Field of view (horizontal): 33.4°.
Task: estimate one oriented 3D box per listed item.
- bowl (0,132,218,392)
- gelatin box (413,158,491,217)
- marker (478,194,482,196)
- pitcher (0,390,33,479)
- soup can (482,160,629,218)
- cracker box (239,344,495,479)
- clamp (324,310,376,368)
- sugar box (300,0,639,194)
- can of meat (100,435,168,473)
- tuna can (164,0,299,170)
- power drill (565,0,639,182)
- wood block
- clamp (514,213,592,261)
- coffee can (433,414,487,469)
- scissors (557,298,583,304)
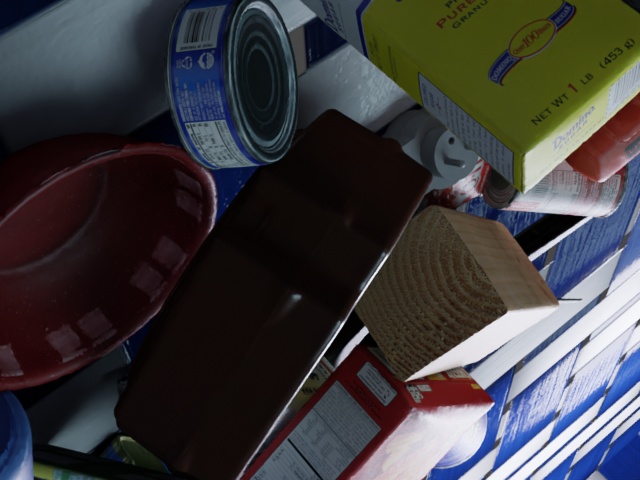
[{"bbox_3d":[-0.131,0.001,0.540,0.162,0.055,0.162,-34,153,-21],"label":"bowl"},{"bbox_3d":[0.103,-0.057,0.828,0.073,0.030,0.089,-31,151,-27],"label":"gelatin box"},{"bbox_3d":[0.176,-0.080,0.916,0.121,0.020,0.020,-38,154,-13],"label":"marker"},{"bbox_3d":[-0.210,0.191,0.594,0.149,0.145,0.243,-2,130,-21],"label":"pitcher"},{"bbox_3d":[0.191,-0.055,0.875,0.102,0.068,0.069,3,133,-21],"label":"soup can"},{"bbox_3d":[0.021,0.181,0.831,0.214,0.072,0.164,-51,153,14],"label":"cracker box"},{"bbox_3d":[0.028,0.112,0.960,0.120,0.039,0.172,-8,136,-54],"label":"clamp"},{"bbox_3d":[0.071,-0.113,0.528,0.093,0.176,0.048,-40,156,-10],"label":"sugar box"},{"bbox_3d":[-0.147,0.199,0.813,0.084,0.057,0.102,-48,154,4],"label":"can of meat"},{"bbox_3d":[-0.041,-0.078,0.524,0.086,0.034,0.086,-2,90,-69],"label":"tuna can"},{"bbox_3d":[0.196,-0.108,0.725,0.184,0.057,0.187,-40,157,-1],"label":"power drill"},{"bbox_3d":[0.104,0.039,0.805,0.091,0.090,0.205,-37,165,17],"label":"wood block"},{"bbox_3d":[0.164,0.024,0.992,0.164,0.036,0.210,-12,149,-11],"label":"clamp"},{"bbox_3d":[0.113,0.174,1.106,0.103,0.103,0.140,-43,154,-3],"label":"coffee can"},{"bbox_3d":[0.141,0.071,1.003,0.201,0.016,0.096,7,143,-27],"label":"scissors"}]
